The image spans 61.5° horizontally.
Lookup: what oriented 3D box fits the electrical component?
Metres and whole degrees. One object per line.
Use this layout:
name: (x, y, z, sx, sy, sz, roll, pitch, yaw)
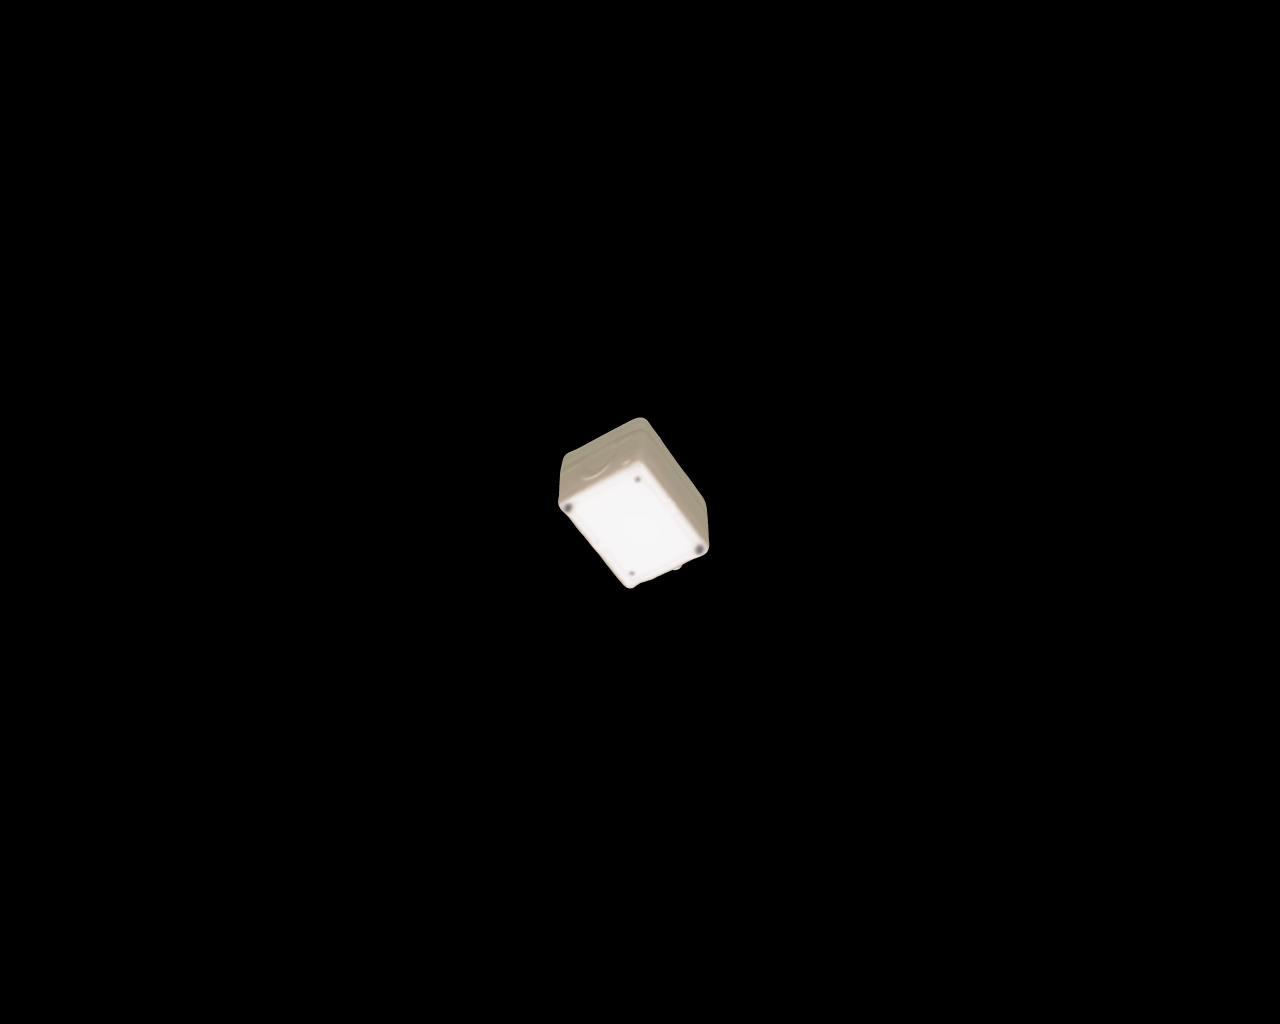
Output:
electrical component: (0.001, -0.003, 0.650, 0.061, 0.096, 0.061, -27, 32, 18)
